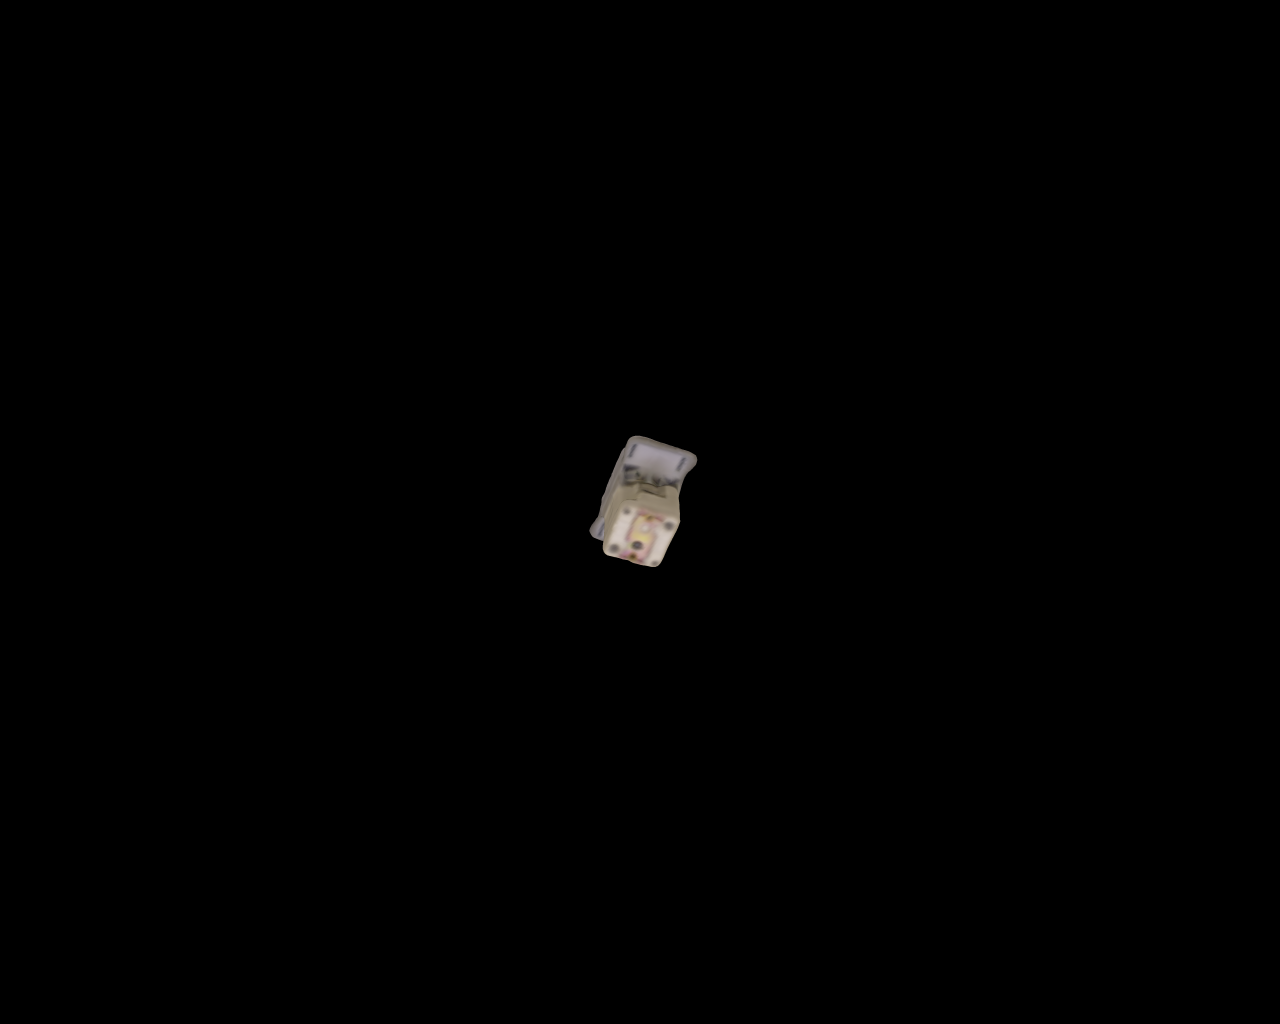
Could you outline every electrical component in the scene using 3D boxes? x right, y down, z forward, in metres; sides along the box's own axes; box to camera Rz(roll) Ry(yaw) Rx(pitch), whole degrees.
[{"bbox_3d":[0.001,-0.003,0.650,0.042,0.080,0.064,15,36,-11],"label":"electrical component"}]
